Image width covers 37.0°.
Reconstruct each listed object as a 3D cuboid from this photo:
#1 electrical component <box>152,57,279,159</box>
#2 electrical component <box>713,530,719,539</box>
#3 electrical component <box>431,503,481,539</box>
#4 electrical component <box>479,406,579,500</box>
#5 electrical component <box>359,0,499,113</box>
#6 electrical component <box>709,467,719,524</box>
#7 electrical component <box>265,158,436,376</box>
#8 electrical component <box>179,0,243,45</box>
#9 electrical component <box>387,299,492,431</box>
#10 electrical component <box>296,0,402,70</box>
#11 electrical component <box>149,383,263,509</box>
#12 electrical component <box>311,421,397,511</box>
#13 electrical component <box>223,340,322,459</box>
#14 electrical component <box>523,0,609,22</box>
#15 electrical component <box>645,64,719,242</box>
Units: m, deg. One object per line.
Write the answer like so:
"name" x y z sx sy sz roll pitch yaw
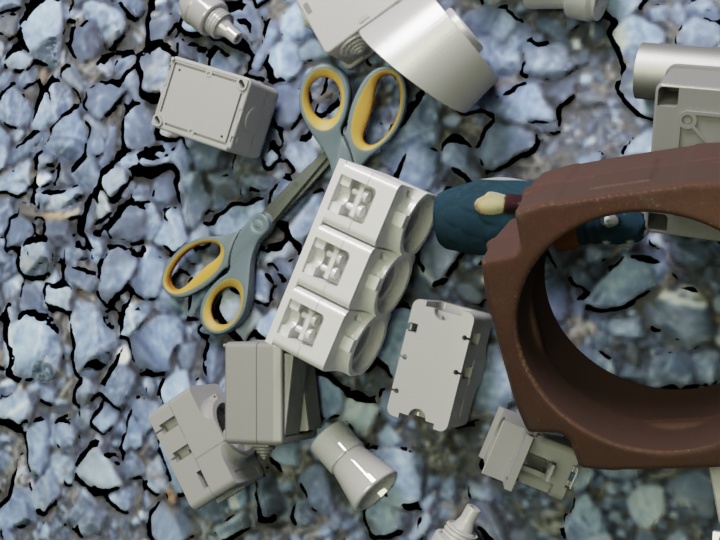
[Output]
"electrical component" -0.125 -0.137 0.907 0.096 0.061 0.061 20 96 24
"electrical component" 0.294 0.215 0.701 0.121 0.063 0.078 2 88 24
"electrical component" 0.072 0.206 0.816 0.035 0.035 0.061 30 97 22
"electrical component" 0.124 0.134 0.779 0.064 0.081 0.042 22 97 1
"electrical component" 0.055 -0.162 0.809 0.064 0.099 0.099 -39 73 11
"electrical component" 0.268 0.148 0.726 0.055 0.048 0.066 -10 83 16
"electrical component" 0.000 0.000 0.828 0.062 0.089 0.150 26 98 23
"electrical component" -0.126 -0.216 0.927 0.061 0.035 0.035 40 103 18
"electrical component" 0.063 0.071 0.815 0.050 0.056 0.089 15 93 24
"electrical component" -0.004 -0.225 0.865 0.100 0.048 0.099 -33 74 19
"electrical component" -0.125 0.144 0.898 0.056 0.050 0.089 -34 74 19
"electrical component" -0.007 0.152 0.851 0.065 0.044 0.044 46 105 24
"electrical component" -0.069 0.105 0.869 0.061 0.062 0.096 -2 87 24
"electrical component" 0.154 -0.210 0.796 0.055 0.045 0.045 19 95 23
"electrical component" 0.252 -0.076 0.717 0.109 0.056 0.108 10 118 24
